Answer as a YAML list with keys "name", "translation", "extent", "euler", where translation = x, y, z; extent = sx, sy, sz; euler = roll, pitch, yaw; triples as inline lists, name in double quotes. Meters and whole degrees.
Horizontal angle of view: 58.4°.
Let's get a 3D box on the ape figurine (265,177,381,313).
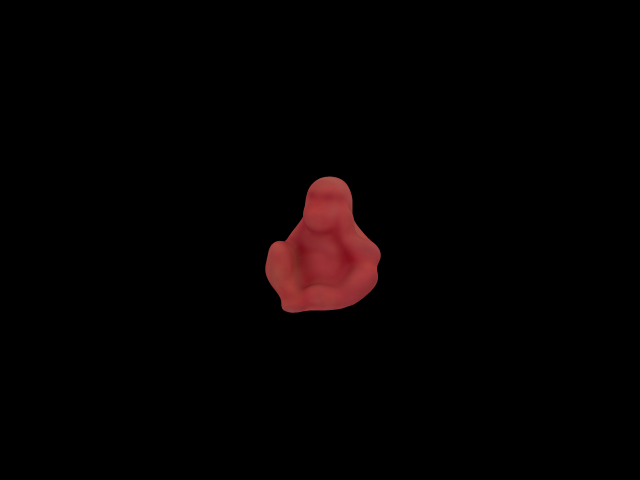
- name: "ape figurine"
  translation: [0.004, 0.001, 0.400]
  extent: [0.077, 0.092, 0.076]
  euler: [0, 0, 16]
